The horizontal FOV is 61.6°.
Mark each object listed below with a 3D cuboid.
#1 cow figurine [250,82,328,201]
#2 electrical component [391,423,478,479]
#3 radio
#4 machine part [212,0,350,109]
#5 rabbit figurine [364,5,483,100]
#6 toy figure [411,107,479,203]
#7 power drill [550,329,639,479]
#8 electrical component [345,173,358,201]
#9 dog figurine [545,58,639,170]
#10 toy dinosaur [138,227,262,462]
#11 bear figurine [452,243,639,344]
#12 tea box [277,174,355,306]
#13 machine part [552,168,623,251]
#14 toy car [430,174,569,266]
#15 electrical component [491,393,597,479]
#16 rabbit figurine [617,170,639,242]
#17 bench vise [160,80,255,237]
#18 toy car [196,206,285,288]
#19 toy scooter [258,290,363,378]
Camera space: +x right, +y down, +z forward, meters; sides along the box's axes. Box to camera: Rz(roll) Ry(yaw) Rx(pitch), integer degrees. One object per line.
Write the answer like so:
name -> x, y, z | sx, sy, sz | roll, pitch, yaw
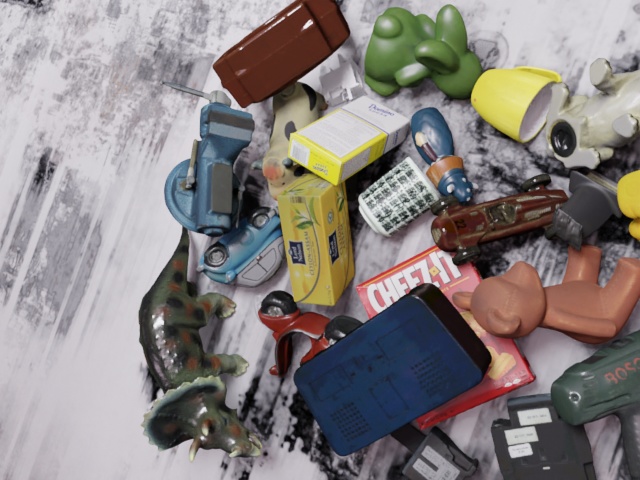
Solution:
cow figurine -> -0.044, -0.152, 0.835 | 0.086, 0.127, 0.195 | 1, 81, 25
electrical component -> 0.149, 0.295, 0.739 | 0.119, 0.047, 0.075 | 39, 96, 20
radio -> 0.084, 0.163, 0.680 | 0.229, 0.073, 0.131 | -39, 81, 24
machine part -> -0.055, -0.296, 0.823 | 0.201, 0.201, 0.087 | -29, 113, 15
rabbit figurine -> 0.162, -0.269, 0.772 | 0.170, 0.159, 0.121 | 27, 83, 7
toy figure -> 0.178, -0.118, 0.778 | 0.064, 0.057, 0.154 | -15, 72, -6
power drill -> 0.400, 0.207, 0.618 | 0.232, 0.086, 0.207 | -14, 85, -6
electrical component -> 0.021, -0.093, 0.827 | 0.045, 0.078, 0.102 | 5, 95, 31
dog figurine -> 0.407, -0.165, 0.689 | 0.191, 0.172, 0.121 | -13, 87, -16
toy dinosaur -> -0.215, 0.150, 0.825 | 0.131, 0.192, 0.405 | -27, 75, 14
bear figurine -> 0.273, 0.060, 0.650 | 0.196, 0.120, 0.131 | 13, 99, -17
tea box -> -0.002, -0.002, 0.775 | 0.068, 0.098, 0.169 | 3, 118, 22
machine part -> 0.340, -0.044, 0.683 | 0.084, 0.039, 0.139 | 39, 55, 17
toy car -> 0.245, -0.030, 0.710 | 0.202, 0.053, 0.089 | -14, 68, -7
electrical component -> 0.284, 0.267, 0.684 | 0.115, 0.058, 0.134 | -13, 78, 17
rabbit figurine -> 0.422, 0.011, 0.613 | 0.122, 0.162, 0.173 | -14, 56, 18
bench vise -> -0.179, -0.101, 0.815 | 0.241, 0.129, 0.223 | -27, 72, 58
toy car -> -0.110, 0.021, 0.859 | 0.161, 0.109, 0.103 | -39, 95, 0
toy scooter -> -0.017, 0.163, 0.806 | 0.184, 0.075, 0.135 | 21, 110, 13
